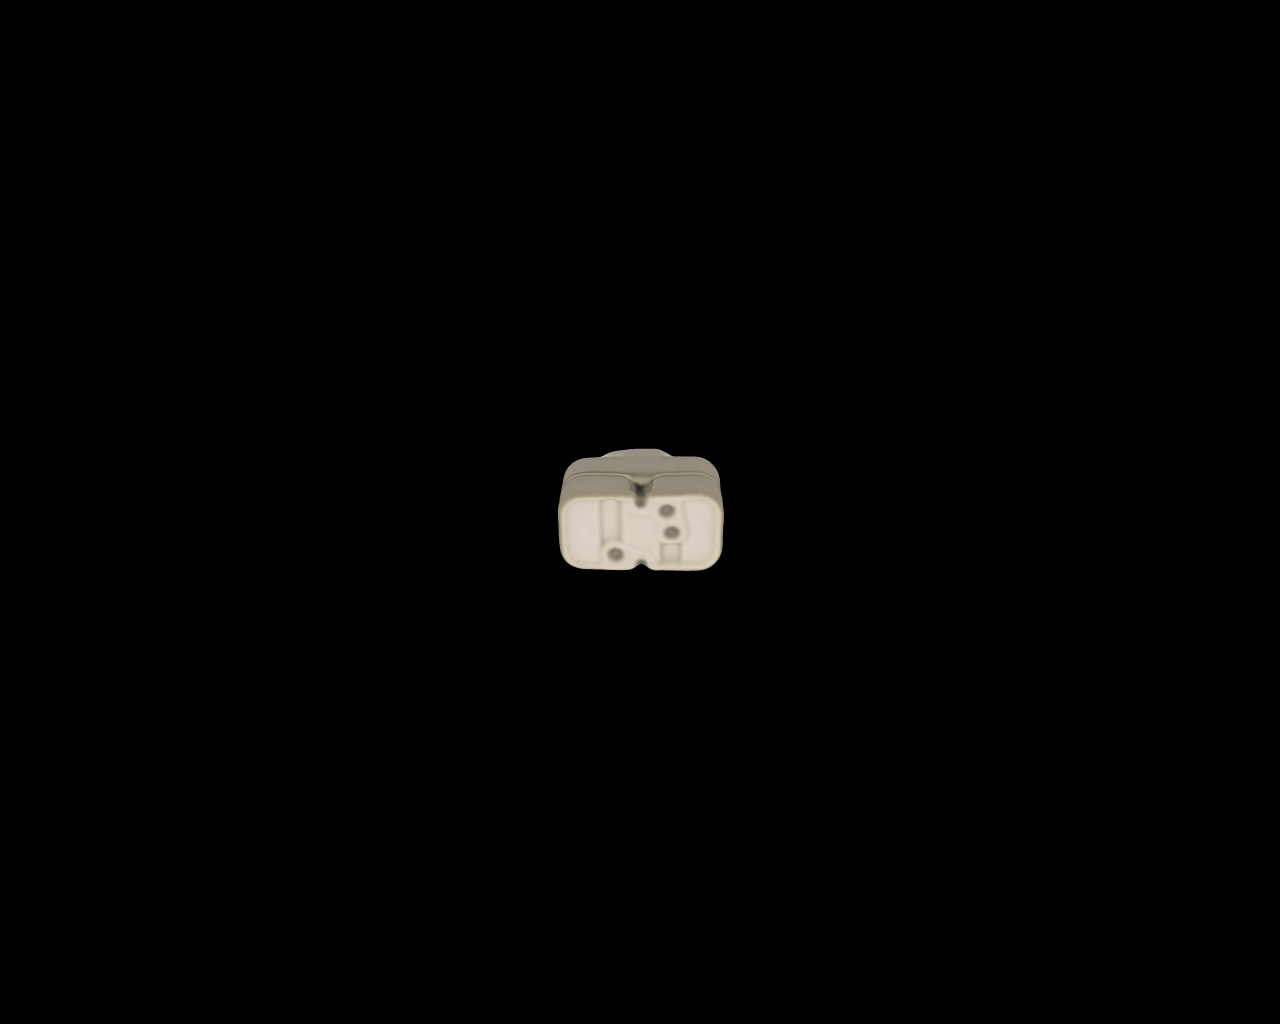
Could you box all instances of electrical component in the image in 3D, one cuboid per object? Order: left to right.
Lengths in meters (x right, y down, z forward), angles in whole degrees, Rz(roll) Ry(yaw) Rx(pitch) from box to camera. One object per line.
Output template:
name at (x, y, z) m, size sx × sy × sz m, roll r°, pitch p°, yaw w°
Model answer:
electrical component at (0.001, -0.003, 0.650) m, size 0.095 × 0.053 × 0.059 m, roll 0°, pitch 32°, yaw 0°
